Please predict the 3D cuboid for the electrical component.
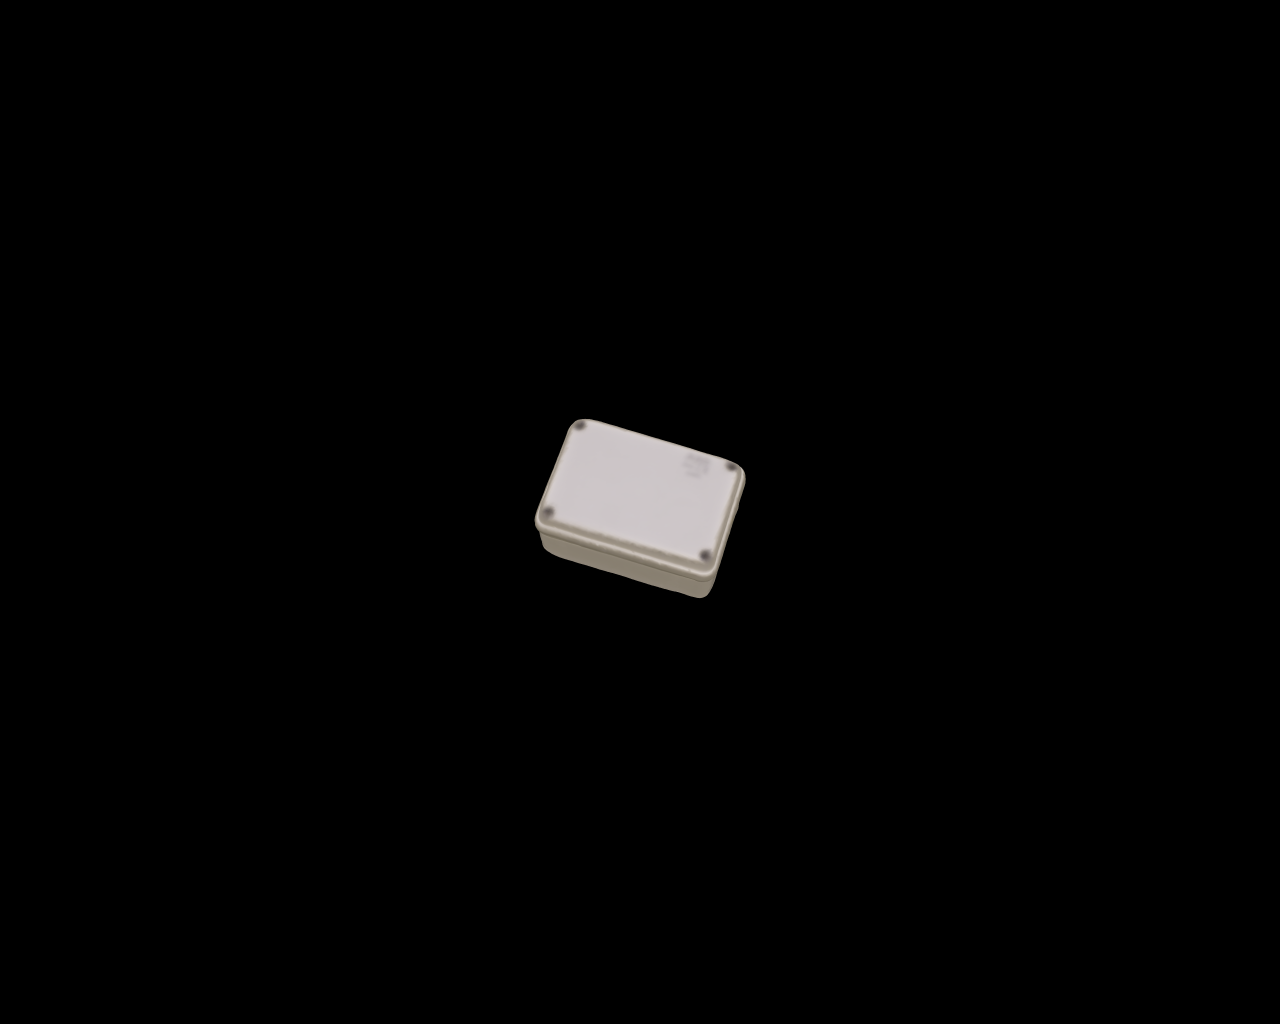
[{"bbox_3d":[0.001,-0.003,0.650,0.113,0.078,0.057,17,-22,7],"label":"electrical component"}]
